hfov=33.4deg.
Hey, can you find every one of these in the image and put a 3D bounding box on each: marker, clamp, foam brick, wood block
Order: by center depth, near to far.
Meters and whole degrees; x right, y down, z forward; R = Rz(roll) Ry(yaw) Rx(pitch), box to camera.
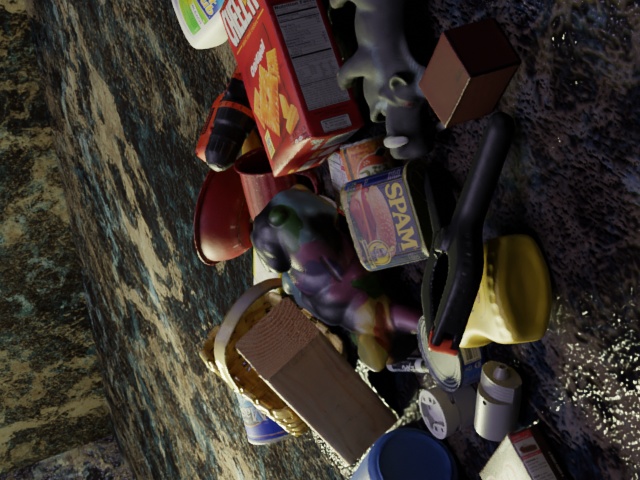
[{"bbox_3d":[0.128,-0.144,0.924,0.053,0.051,0.078,63,158,20],"label":"foam brick"},{"bbox_3d":[0.121,0.001,0.973,0.165,0.036,0.210,151,131,-73],"label":"clamp"},{"bbox_3d":[0.110,0.145,1.244,0.121,0.020,0.020,-14,93,69],"label":"marker"},{"bbox_3d":[-0.002,0.178,1.326,0.091,0.090,0.206,40,171,50],"label":"wood block"}]

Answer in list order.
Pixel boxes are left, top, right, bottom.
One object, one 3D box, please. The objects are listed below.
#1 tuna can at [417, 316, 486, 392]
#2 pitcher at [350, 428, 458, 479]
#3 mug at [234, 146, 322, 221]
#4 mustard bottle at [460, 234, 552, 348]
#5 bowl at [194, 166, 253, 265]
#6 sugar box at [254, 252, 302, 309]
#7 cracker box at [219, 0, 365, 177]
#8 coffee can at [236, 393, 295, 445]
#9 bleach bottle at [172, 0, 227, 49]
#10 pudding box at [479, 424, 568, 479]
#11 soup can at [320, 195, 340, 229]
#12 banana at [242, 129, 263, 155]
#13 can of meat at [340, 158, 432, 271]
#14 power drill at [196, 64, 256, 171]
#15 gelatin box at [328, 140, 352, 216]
[{"bbox_3d":[0.139,0.114,1.127,0.086,0.033,0.086,51,151,43],"label":"tuna can"},{"bbox_3d":[0.086,0.321,1.316,0.149,0.144,0.243,49,147,22],"label":"pitcher"},{"bbox_3d":[-0.049,-0.070,1.393,0.117,0.093,0.081,4,122,29],"label":"mug"},{"bbox_3d":[0.148,0.054,1.019,0.192,0.058,0.096,157,106,-70],"label":"mustard bottle"},{"bbox_3d":[-0.122,-0.037,1.554,0.055,0.161,0.162,12,127,21],"label":"bowl"},{"bbox_3d":[-0.061,0.060,1.569,0.093,0.048,0.176,56,157,37],"label":"sugar box"},{"bbox_3d":[-0.038,-0.194,1.185,0.164,0.072,0.214,147,105,-70],"label":"cracker box"},{"bbox_3d":[-0.081,0.236,1.674,0.103,0.102,0.140,2,108,68],"label":"coffee can"},{"bbox_3d":[-0.125,-0.337,1.390,0.102,0.068,0.251,69,157,3],"label":"bleach bottle"},{"bbox_3d":[0.205,0.246,1.057,0.090,0.039,0.114,62,157,27],"label":"pudding box"},{"bbox_3d":[-0.009,0.002,1.359,0.069,0.068,0.102,49,148,46],"label":"soup can"},{"bbox_3d":[-0.067,-0.065,1.498,0.198,0.037,0.070,62,146,24],"label":"banana"},{"bbox_3d":[0.077,-0.023,1.088,0.084,0.057,0.102,-14,94,35],"label":"can of meat"},{"bbox_3d":[-0.116,-0.156,1.406,0.184,0.057,0.188,-68,11,-17],"label":"power drill"},{"bbox_3d":[0.040,-0.067,1.234,0.073,0.030,0.089,34,138,61],"label":"gelatin box"}]
